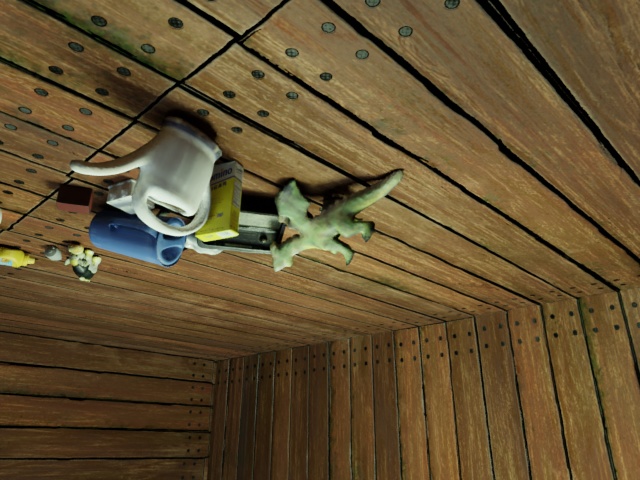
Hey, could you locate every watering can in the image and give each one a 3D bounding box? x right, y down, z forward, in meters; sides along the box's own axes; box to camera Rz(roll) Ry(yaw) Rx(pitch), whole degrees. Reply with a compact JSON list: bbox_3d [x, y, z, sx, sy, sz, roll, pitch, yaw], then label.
[{"bbox_3d":[-0.306,-0.141,0.998,0.104,0.227,0.342,9,163,26],"label":"watering can"}]

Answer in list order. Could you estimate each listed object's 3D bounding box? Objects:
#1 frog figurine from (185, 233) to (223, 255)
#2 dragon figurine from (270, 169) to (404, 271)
[{"bbox_3d":[-0.340,-0.001,1.485,0.157,0.124,0.138,-35,160,36],"label":"frog figurine"},{"bbox_3d":[0.004,-0.065,1.293,0.241,0.125,0.403,25,118,-16],"label":"dragon figurine"}]
